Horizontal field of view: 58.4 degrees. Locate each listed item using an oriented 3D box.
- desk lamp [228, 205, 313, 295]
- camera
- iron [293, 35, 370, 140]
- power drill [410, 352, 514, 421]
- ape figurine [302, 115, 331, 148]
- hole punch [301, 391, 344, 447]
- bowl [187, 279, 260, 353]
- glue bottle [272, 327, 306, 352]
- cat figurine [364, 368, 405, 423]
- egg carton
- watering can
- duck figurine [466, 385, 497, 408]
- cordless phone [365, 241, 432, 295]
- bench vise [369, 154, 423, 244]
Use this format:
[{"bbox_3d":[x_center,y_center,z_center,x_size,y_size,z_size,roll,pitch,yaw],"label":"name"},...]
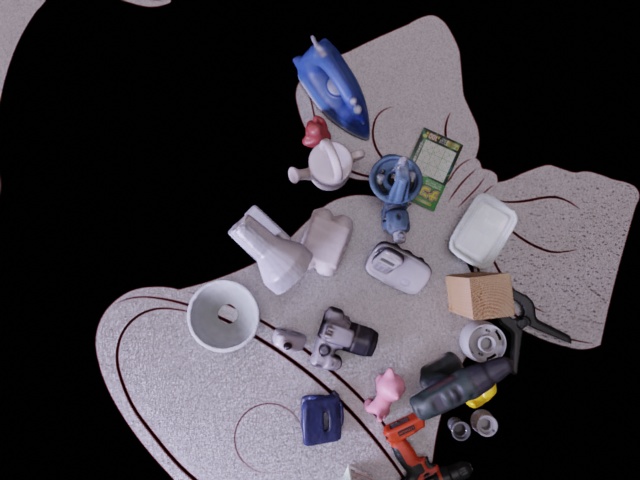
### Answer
[{"bbox_3d":[-0.118,0.017,1.269,0.203,0.213,0.118,43,88,1],"label":"desk lamp"},{"bbox_3d":[0.059,0.239,1.320,0.137,0.100,0.143,17,87,0],"label":"camera"},{"bbox_3d":[0.046,-0.353,1.323,0.118,0.141,0.258,-35,89,-2],"label":"iron"},{"bbox_3d":[0.298,0.310,1.268,0.229,0.208,0.075,-31,88,-2],"label":"power drill"},{"bbox_3d":[-0.010,-0.254,1.343,0.078,0.092,0.076,-44,89,-2],"label":"ape figurine"},{"bbox_3d":[0.005,0.410,1.317,0.101,0.091,0.109,-2,88,-1],"label":"hole punch"},{"bbox_3d":[-0.220,0.173,1.330,0.167,0.074,0.167,0,88,-1],"label":"bowl"},{"bbox_3d":[-0.071,0.228,1.282,0.078,0.173,0.037,17,87,0],"label":"glue bottle"},{"bbox_3d":[0.154,0.355,1.309,0.067,0.117,0.128,22,87,0],"label":"cat figurine"},{"bbox_3d":[0.012,0.005,1.344,0.107,0.069,0.150,20,87,0],"label":"egg carton"},{"bbox_3d":[0.017,-0.168,1.289,0.173,0.194,0.101,-41,89,-2],"label":"watering can"},{"bbox_3d":[0.378,0.346,1.329,0.077,0.086,0.104,31,88,1],"label":"duck figurine"},{"bbox_3d":[0.184,0.062,1.287,0.147,0.185,0.094,25,87,0],"label":"cordless phone"},{"bbox_3d":[0.186,-0.104,1.277,0.121,0.219,0.207,-22,88,-2],"label":"bench vise"}]
